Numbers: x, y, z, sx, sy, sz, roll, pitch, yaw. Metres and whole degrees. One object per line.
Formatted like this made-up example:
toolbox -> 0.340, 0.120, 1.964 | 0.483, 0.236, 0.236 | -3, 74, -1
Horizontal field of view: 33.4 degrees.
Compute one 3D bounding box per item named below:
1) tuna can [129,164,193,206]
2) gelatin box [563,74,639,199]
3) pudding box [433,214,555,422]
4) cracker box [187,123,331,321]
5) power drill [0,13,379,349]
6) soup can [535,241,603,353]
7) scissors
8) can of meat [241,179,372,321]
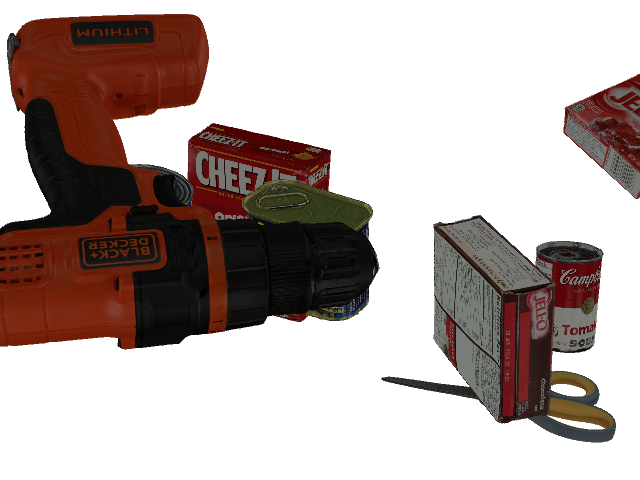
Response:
tuna can -> -0.160, -0.035, 0.978 | 0.086, 0.034, 0.086 | 7, 32, -5
gelatin box -> 0.237, -0.080, 0.797 | 0.073, 0.030, 0.089 | -24, 52, -17
pudding box -> 0.106, 0.046, 0.666 | 0.039, 0.090, 0.113 | -9, 25, -15
cracker box -> -0.080, -0.020, 1.309 | 0.164, 0.214, 0.072 | 15, 30, 20
power drill -> -0.078, -0.034, 0.521 | 0.184, 0.188, 0.057 | -4, -42, -14
soup can -> 0.257, 0.059, 1.118 | 0.068, 0.102, 0.068 | 1, 17, 0
scissors -> 0.163, 0.130, 0.947 | 0.202, 0.016, 0.096 | 16, 29, 15
can of meat -> -0.009, 0.009, 0.842 | 0.102, 0.084, 0.057 | 18, 37, 30
